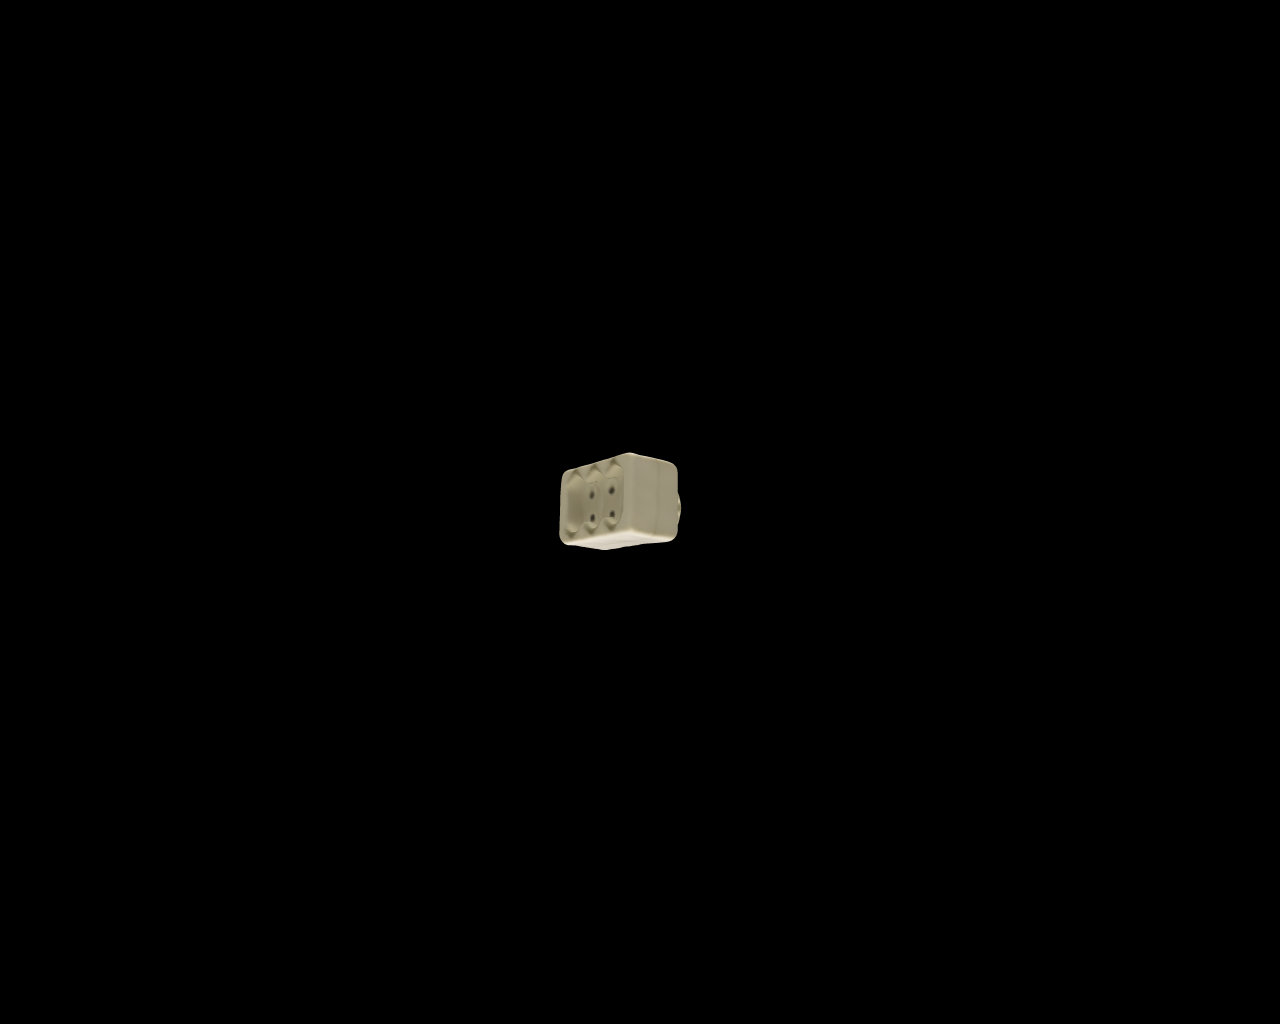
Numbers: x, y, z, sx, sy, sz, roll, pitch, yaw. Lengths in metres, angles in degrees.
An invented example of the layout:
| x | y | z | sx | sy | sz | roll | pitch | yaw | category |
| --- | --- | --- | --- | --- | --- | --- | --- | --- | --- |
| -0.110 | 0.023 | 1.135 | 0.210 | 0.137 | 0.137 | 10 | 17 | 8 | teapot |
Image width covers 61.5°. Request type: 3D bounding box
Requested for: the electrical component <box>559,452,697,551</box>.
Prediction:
| x | y | z | sx | sy | sz | roll | pitch | yaw | category |
| --- | --- | --- | --- | --- | --- | --- | --- | --- | --- |
| 0.001 | -0.003 | 0.650 | 0.077 | 0.047 | 0.065 | 10 | -14 | -42 | electrical component |
